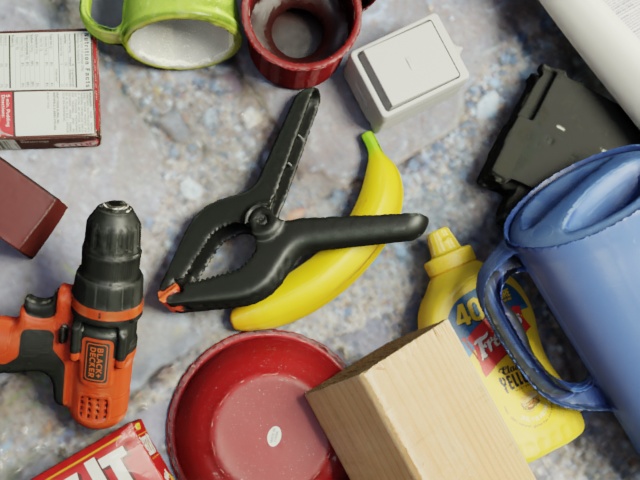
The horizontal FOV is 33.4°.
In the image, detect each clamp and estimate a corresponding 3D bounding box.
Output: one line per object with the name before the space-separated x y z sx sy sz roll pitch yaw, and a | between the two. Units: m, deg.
clamp | -0.031 -0.006 0.832 0.210 0.036 0.165 -43 62 -5

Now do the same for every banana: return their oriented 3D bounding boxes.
banana | 0.010 0.006 0.856 0.070 0.037 0.197 30 77 30

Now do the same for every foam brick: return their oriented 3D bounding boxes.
foam brick | -0.244 -0.030 0.829 0.078 0.053 0.051 36 81 0

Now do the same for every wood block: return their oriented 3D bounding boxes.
wood block | 0.089 0.174 0.770 0.090 0.090 0.206 -27 87 -33

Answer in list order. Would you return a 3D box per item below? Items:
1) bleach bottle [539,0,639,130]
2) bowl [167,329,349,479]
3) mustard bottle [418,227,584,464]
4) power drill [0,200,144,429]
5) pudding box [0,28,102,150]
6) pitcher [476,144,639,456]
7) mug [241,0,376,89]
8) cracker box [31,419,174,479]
bleach bottle | 0.234 -0.184 0.844 0.102 0.068 0.251 -29 77 -33
bowl | -0.038 0.148 0.822 0.162 0.055 0.162 1 83 -5
mustard bottle | 0.130 0.080 0.840 0.096 0.058 0.191 -20 83 -24
power drill | -0.224 0.046 0.787 0.187 0.057 0.184 10 112 1
pudding box | -0.232 -0.120 0.849 0.113 0.039 0.090 -2 82 -7
pitcher | 0.236 0.065 0.793 0.144 0.149 0.243 -46 113 -40
mug | -0.006 -0.174 0.852 0.117 0.081 0.093 -30 86 -7
cracker box | -0.155 0.266 0.788 0.164 0.072 0.214 -30 85 -8
